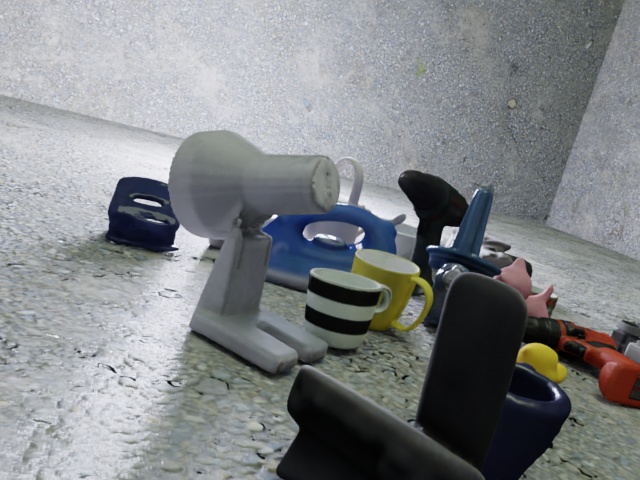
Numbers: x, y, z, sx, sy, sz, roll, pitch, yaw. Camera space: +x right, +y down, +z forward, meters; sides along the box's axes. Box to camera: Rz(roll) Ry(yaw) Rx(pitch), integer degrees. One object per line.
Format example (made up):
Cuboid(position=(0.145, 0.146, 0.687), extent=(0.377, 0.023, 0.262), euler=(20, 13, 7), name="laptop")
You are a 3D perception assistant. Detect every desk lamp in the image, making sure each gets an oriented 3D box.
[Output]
Cuboid(position=(-0.069, -0.001, 0.613), extent=(0.202, 0.213, 0.118), euler=(22, 13, 29), name="desk lamp")

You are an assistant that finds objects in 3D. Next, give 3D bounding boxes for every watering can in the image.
Cuboid(position=(0.028, -0.060, 1.064), extent=(0.100, 0.194, 0.173), euler=(23, 14, 34), name="watering can")

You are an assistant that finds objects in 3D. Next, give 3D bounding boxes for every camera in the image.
Cuboid(position=(0.389, 0.054, 1.230), extent=(0.137, 0.101, 0.143), euler=(15, 12, -3), name="camera")

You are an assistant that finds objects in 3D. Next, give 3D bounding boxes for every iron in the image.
Cuboid(position=(0.008, 0.003, 0.873), extent=(0.259, 0.141, 0.118), euler=(12, 12, -15), name="iron")

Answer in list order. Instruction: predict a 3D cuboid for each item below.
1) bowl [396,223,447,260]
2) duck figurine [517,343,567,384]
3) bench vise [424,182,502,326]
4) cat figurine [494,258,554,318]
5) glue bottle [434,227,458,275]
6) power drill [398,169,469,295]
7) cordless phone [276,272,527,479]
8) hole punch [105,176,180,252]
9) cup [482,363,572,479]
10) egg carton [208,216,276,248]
Cuboid(position=(0.180, 0.011, 1.226), extent=(0.167, 0.075, 0.167), euler=(15, 12, -3), name="bowl")
Cuboid(position=(0.213, 0.148, 0.596), extent=(0.105, 0.086, 0.077), euler=(10, 13, -25), name="duck figurine")
Cuboid(position=(0.232, 0.024, 0.872), extent=(0.121, 0.220, 0.207), euler=(15, 12, -1), name="bench vise")
Cuboid(position=(0.330, 0.090, 0.944), extent=(0.128, 0.118, 0.067), euler=(12, 12, -18), name="cat figurine")
Cuboid(position=(0.290, 0.003, 1.162), extent=(0.078, 0.173, 0.037), euler=(8, 14, -30), name="glue bottle")
Cuboid(position=(0.183, -0.013, 1.009), extent=(0.075, 0.208, 0.230), euler=(24, 14, 36), name="power drill")
Cuboid(position=(0.056, 0.098, 0.382), extent=(0.147, 0.185, 0.094), euler=(23, 14, 32), name="cordless phone")
Cuboid(position=(-0.257, -0.040, 0.856), extent=(0.109, 0.091, 0.101), euler=(12, 12, -16), name="hole punch")
Cuboid(position=(0.148, 0.152, 0.474), extent=(0.091, 0.095, 0.118), euler=(21, 13, 26), name="cup")
Cuboid(position=(-0.124, -0.019, 0.984), extent=(0.107, 0.069, 0.151), euler=(19, 12, 15), name="egg carton")
